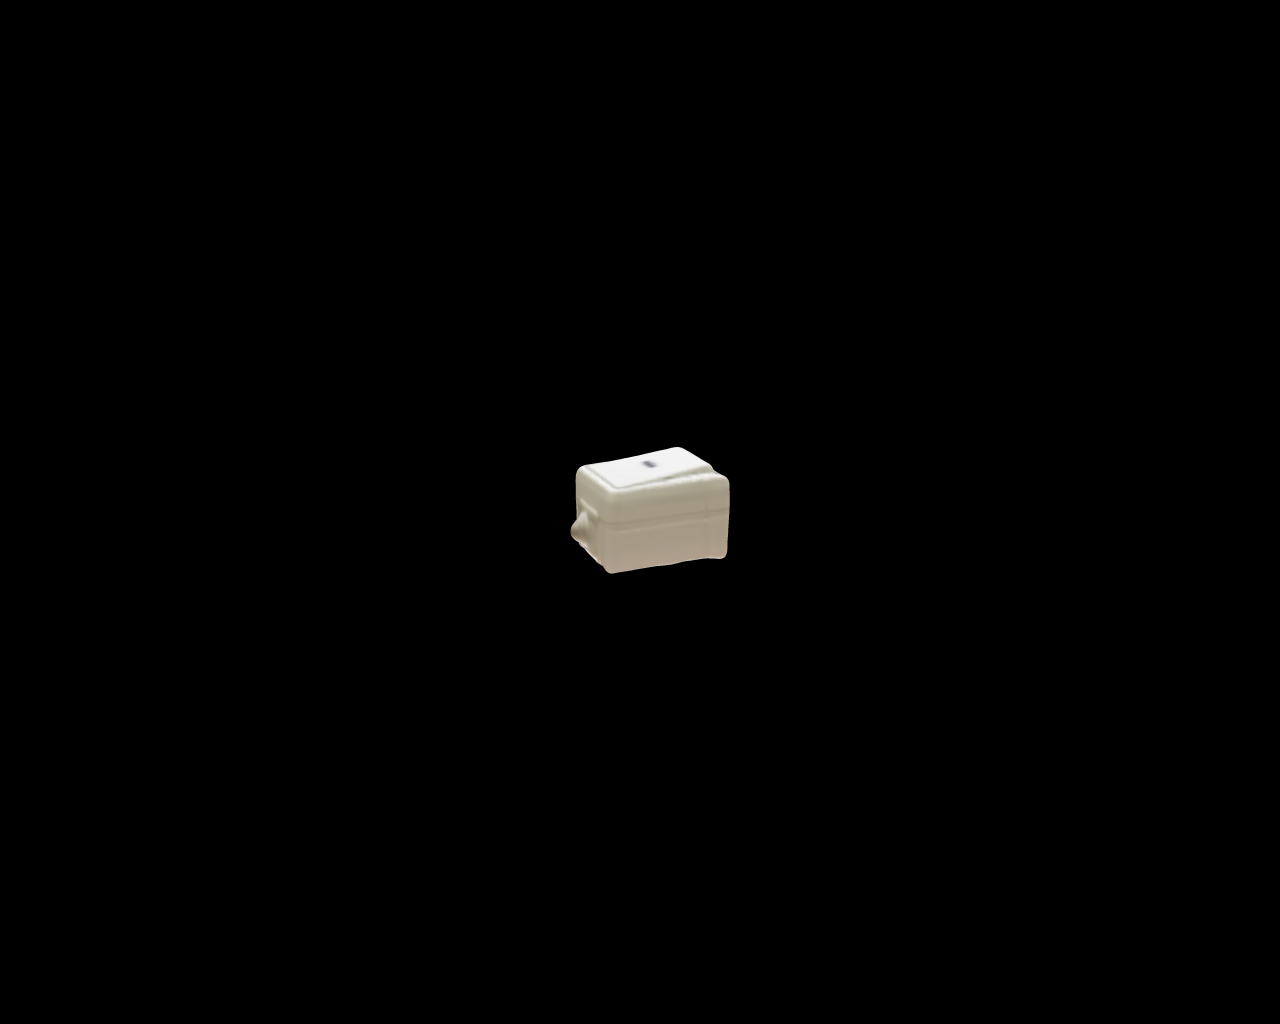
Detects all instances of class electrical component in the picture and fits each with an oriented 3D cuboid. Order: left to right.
[{"bbox_3d":[0.001,-0.003,0.650,0.096,0.061,0.062,-7,20,-20],"label":"electrical component"}]
